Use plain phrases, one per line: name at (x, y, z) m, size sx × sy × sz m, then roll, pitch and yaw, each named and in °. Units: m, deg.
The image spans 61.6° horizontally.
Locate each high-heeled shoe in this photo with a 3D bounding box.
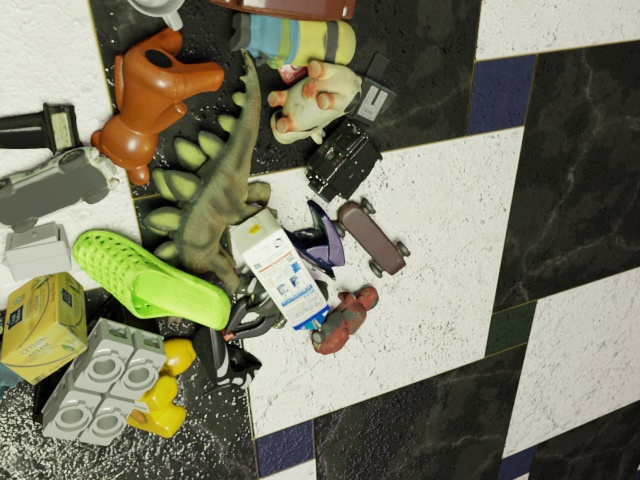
high-heeled shoe at (-0.160, 0.213, 1.021) m, size 0.145 × 0.086 × 0.248 m, roll -26°, pitch 147°, yaw -34°

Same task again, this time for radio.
radio at (-0.376, 0.198, 0.904) m, size 0.229 × 0.131 × 0.073 m, roll -44°, pitch 126°, yaw 3°

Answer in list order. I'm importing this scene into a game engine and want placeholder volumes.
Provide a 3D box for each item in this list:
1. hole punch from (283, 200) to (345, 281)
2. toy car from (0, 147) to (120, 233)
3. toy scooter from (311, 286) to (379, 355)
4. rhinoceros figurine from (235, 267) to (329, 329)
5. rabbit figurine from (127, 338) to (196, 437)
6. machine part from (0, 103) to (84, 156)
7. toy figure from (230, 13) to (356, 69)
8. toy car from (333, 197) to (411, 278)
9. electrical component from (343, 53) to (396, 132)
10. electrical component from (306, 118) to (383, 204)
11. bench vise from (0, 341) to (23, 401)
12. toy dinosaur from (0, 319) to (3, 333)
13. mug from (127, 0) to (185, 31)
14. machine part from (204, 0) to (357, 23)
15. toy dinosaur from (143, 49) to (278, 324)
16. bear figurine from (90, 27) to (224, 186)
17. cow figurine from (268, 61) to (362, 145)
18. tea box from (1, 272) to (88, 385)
hole punch at (-0.002, -0.003, 0.978) m, size 0.115 × 0.142 × 0.092 m, roll 41°, pitch 91°, yaw -25°
toy car at (-0.391, -0.073, 0.775) m, size 0.202 × 0.056 × 0.073 m, roll -22°, pitch 127°, yaw 2°
toy scooter at (0.045, 0.160, 1.104) m, size 0.184 × 0.075 × 0.135 m, roll -46°, pitch 159°, yaw -2°
rhinoceros figurine at (-0.071, 0.102, 0.994) m, size 0.190 × 0.073 × 0.112 m, roll 9°, pitch 108°, yaw -25°
rabbit figurine at (-0.295, 0.250, 0.975) m, size 0.163 × 0.173 × 0.121 m, roll 0°, pitch 129°, yaw 26°
machine part at (-0.409, -0.150, 0.749) m, size 0.139 × 0.039 × 0.084 m, roll -13°, pitch 131°, yaw -21°
toy figure at (-0.035, -0.287, 0.779) m, size 0.180 × 0.089 × 0.082 m, roll -1°, pitch 124°, yaw -28°
toy car at (0.104, -0.002, 1.073) m, size 0.089 × 0.053 × 0.202 m, roll -42°, pitch 123°, yaw 6°
electrical component at (0.090, -0.256, 0.925) m, size 0.074 × 0.048 × 0.119 m, roll 21°, pitch 108°, yaw -34°
electrical component at (0.038, -0.129, 0.940) m, size 0.134 × 0.058 × 0.114 m, roll -49°, pitch 153°, yaw 5°
bench vise at (-0.588, 0.216, 0.820) m, size 0.223 × 0.129 × 0.240 m, roll 26°, pitch 97°, yaw -35°
toy dinosaur at (-0.519, -0.032, 0.666) m, size 0.131 × 0.192 × 0.404 m, roll -11°, pitch 123°, yaw -22°
mug at (-0.215, -0.330, 0.696) m, size 0.081 × 0.107 × 0.109 m, roll -37°, pitch 131°, yaw -2°
machine part at (-0.062, -0.347, 0.701) m, size 0.201 × 0.201 × 0.087 m, roll -5°, pitch 122°, yaw -24°
toy dinosaur at (-0.170, -0.067, 0.873) m, size 0.198 × 0.105 × 0.471 m, roll 19°, pitch 104°, yaw -30°
bear figurine at (-0.242, -0.185, 0.775) m, size 0.132 × 0.120 × 0.195 m, roll -47°, pitch 174°, yaw -48°
cow figurine at (-0.012, -0.206, 0.835) m, size 0.127 × 0.195 × 0.085 m, roll -13°, pitch 85°, yaw -40°
tea box at (-0.417, 0.122, 0.817) m, size 0.098 × 0.170 × 0.068 m, roll -35°, pitch 128°, yaw -6°
